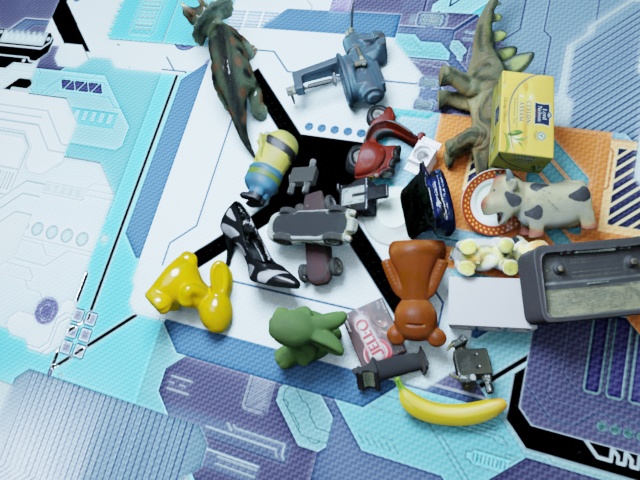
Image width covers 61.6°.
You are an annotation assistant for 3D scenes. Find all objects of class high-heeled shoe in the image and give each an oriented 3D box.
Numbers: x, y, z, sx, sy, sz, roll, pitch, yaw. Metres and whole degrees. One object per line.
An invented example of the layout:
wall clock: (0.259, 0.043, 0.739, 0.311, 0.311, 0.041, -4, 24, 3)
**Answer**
high-heeled shoe: (-0.118, 0.009, 1.107, 0.249, 0.086, 0.145, 16, 95, 36)

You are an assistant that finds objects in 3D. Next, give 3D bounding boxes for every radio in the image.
radio: (0.461, 0.069, 0.912, 0.230, 0.073, 0.131, -4, 77, -7)

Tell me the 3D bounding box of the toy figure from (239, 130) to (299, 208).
toy figure: (-0.109, -0.156, 1.173, 0.089, 0.082, 0.180, 18, 71, 1)

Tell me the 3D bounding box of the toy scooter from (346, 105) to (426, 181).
toy scooter: (0.141, -0.195, 1.122, 0.135, 0.075, 0.184, 18, 74, 19)

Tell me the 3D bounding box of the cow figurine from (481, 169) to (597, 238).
cow figurine: (0.392, -0.070, 0.977, 0.195, 0.085, 0.127, -6, 94, 1)

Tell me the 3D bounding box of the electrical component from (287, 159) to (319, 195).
electrical component: (-0.037, -0.137, 1.171, 0.063, 0.021, 0.094, 1, 58, 23)

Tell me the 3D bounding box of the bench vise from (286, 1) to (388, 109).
bench vise: (0.038, -0.375, 1.181, 0.241, 0.128, 0.223, -15, 71, 3)

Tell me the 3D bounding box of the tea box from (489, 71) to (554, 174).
tea box: (0.365, -0.213, 0.973, 0.098, 0.068, 0.169, 6, 71, 3)

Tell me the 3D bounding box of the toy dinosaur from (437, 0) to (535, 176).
toy dinosaur: (0.338, -0.297, 1.085, 0.199, 0.105, 0.471, -2, 84, 6)

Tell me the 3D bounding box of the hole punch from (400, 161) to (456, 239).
hole punch: (0.222, -0.068, 1.034, 0.092, 0.115, 0.142, 0, 71, -14)

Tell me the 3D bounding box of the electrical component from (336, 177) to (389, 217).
electrical component: (0.092, -0.088, 1.098, 0.119, 0.047, 0.075, -12, 69, 28)

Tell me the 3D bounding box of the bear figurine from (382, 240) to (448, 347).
bear figurine: (0.183, 0.096, 1.010, 0.120, 0.132, 0.195, -4, 89, 14)

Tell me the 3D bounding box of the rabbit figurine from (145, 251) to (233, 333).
rabbit figurine: (-0.248, 0.115, 1.124, 0.173, 0.122, 0.162, 39, 77, 8)

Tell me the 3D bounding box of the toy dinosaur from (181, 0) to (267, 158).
toy dinosaur: (-0.205, -0.393, 1.214, 0.131, 0.192, 0.405, -24, 67, 9)

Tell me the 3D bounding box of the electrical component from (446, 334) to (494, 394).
electrical component: (0.266, 0.221, 0.958, 0.078, 0.045, 0.102, -2, 49, 11)

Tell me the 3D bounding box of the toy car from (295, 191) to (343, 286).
toy car: (-0.002, -0.003, 1.110, 0.089, 0.053, 0.202, -17, 65, 29)

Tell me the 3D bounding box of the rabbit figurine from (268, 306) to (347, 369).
rabbit figurine: (-0.030, 0.179, 0.997, 0.159, 0.170, 0.121, 0, 74, 16)

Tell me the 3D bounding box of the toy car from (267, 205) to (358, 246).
toy car: (-0.016, -0.026, 1.063, 0.202, 0.056, 0.073, 0, 68, 30)

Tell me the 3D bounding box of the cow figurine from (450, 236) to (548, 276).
cow figurine: (0.331, 0.028, 0.997, 0.167, 0.098, 0.068, -2, 92, 3)

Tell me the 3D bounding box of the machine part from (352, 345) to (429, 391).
machine part: (0.131, 0.240, 0.993, 0.139, 0.084, 0.039, -16, 39, 0)
